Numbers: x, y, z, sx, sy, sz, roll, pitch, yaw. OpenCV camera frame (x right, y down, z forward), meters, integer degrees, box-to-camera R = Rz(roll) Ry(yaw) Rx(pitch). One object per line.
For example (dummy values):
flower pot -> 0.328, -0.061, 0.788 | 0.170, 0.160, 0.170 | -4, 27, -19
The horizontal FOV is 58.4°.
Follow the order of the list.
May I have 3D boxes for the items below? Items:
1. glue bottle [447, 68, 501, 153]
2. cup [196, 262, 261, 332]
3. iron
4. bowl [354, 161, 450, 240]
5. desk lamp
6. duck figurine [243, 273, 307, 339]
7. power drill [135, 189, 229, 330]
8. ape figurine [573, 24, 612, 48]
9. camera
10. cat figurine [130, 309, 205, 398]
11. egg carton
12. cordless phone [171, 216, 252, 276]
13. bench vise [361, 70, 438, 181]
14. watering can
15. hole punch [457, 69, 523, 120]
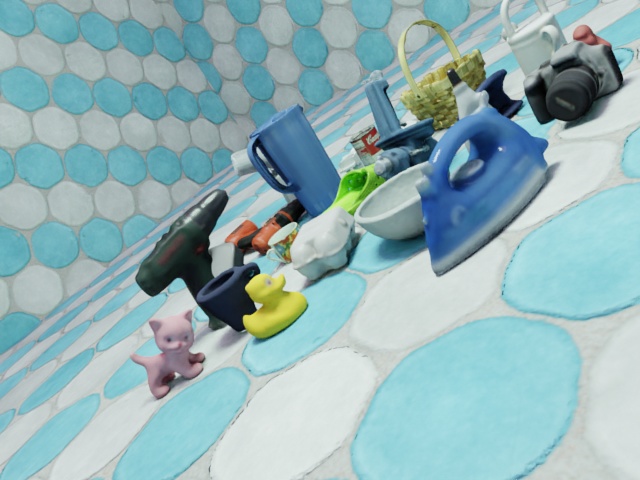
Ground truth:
glue bottle -> 0.254, -0.205, 0.937 | 0.078, 0.173, 0.037 | -31, 17, 10
cup -> -0.136, 0.100, 0.975 | 0.118, 0.095, 0.091 | -35, 17, -1
iron -> 0.197, -0.087, 0.775 | 0.259, 0.141, 0.118 | -44, 19, -29
bowl -> 0.141, -0.050, 0.897 | 0.167, 0.075, 0.167 | -31, 17, 11
desk lamp -> -0.110, -0.160, 1.439 | 0.203, 0.214, 0.117 | -37, 17, -8
duck figurine -> -0.083, 0.096, 0.898 | 0.104, 0.086, 0.077 | -35, 17, -2
power drill -> -0.211, 0.048, 1.060 | 0.230, 0.209, 0.075 | -41, 18, -20
ape figurine -> 0.481, -0.342, 1.029 | 0.077, 0.092, 0.076 | -12, 28, 52
camera -> 0.393, -0.251, 0.927 | 0.142, 0.101, 0.137 | -17, 24, 45
cat figurine -> -0.250, 0.176, 0.939 | 0.128, 0.118, 0.067 | -33, 17, 5
egg carton -> 0.009, 0.004, 1.009 | 0.107, 0.069, 0.150 | -27, 18, 23
cordless phone -> -0.243, 0.025, 1.228 | 0.147, 0.185, 0.094 | -16, 24, 46
bench vise -> 0.145, -0.202, 1.058 | 0.121, 0.220, 0.207 | -27, 18, 22
watering can -> 0.425, -0.414, 1.157 | 0.101, 0.194, 0.172 | -41, 18, -19
hole punch -> 0.325, -0.272, 1.136 | 0.109, 0.091, 0.100 | -42, 18, -23
